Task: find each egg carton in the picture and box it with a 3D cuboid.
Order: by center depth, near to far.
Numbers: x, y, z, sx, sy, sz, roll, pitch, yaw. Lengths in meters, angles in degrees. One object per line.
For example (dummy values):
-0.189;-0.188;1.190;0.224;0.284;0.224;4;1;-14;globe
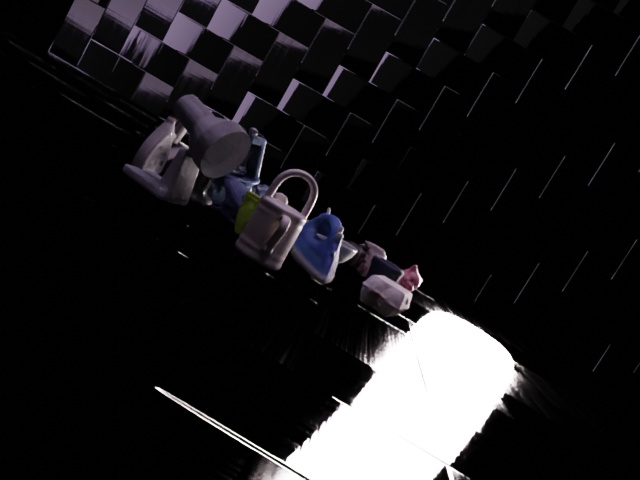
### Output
0.155;0.132;1.338;0.107;0.069;0.151;32;6;18;egg carton

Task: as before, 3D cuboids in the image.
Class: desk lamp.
-0.268;-0.179;1.171;0.202;0.213;0.118;33;6;24;desk lamp

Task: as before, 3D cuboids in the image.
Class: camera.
0.123;0.044;1.759;0.137;0.101;0.143;29;6;-14;camera

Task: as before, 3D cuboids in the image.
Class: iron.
0.012;0.005;1.355;0.119;0.141;0.258;28;6;-18;iron

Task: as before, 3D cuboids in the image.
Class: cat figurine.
0.227;0.113;1.613;0.128;0.117;0.067;29;6;-8;cat figurine

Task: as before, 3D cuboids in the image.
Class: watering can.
-0.080;-0.051;1.118;0.101;0.194;0.172;25;8;-38;watering can

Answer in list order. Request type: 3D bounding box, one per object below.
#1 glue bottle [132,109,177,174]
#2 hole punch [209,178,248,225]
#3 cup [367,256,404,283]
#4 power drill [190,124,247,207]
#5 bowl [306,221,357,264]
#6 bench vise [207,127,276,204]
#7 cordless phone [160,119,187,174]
-0.368;-0.233;1.329;0.037;0.173;0.078;32;6;20;glue bottle
-0.189;-0.084;1.361;0.101;0.091;0.109;33;6;22;hole punch
0.166;0.103;1.510;0.091;0.095;0.118;34;7;29;cup
-0.248;-0.187;1.364;0.075;0.208;0.229;30;6;-4;power drill
0.015;0.019;1.572;0.167;0.074;0.167;30;6;-3;bowl
-0.189;-0.177;1.504;0.121;0.219;0.208;33;7;25;bench vise
-0.365;-0.253;1.453;0.094;0.185;0.147;26;7;-35;cordless phone
